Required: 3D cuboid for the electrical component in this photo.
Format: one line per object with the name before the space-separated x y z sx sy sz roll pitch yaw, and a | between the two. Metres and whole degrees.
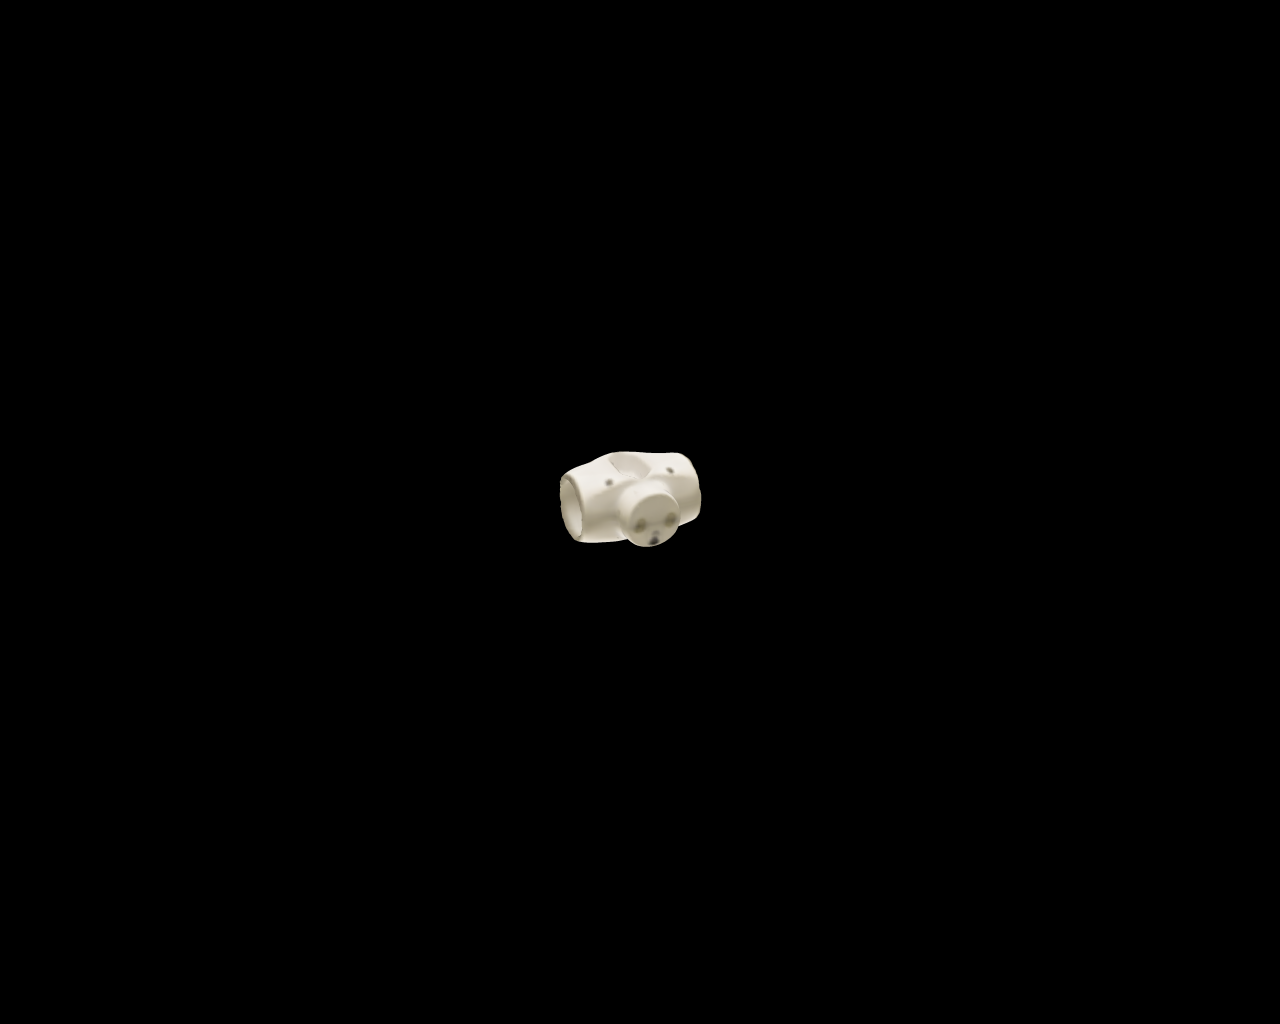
electrical component | 0.001 -0.003 0.650 0.077 0.043 0.079 -10 28 -20
